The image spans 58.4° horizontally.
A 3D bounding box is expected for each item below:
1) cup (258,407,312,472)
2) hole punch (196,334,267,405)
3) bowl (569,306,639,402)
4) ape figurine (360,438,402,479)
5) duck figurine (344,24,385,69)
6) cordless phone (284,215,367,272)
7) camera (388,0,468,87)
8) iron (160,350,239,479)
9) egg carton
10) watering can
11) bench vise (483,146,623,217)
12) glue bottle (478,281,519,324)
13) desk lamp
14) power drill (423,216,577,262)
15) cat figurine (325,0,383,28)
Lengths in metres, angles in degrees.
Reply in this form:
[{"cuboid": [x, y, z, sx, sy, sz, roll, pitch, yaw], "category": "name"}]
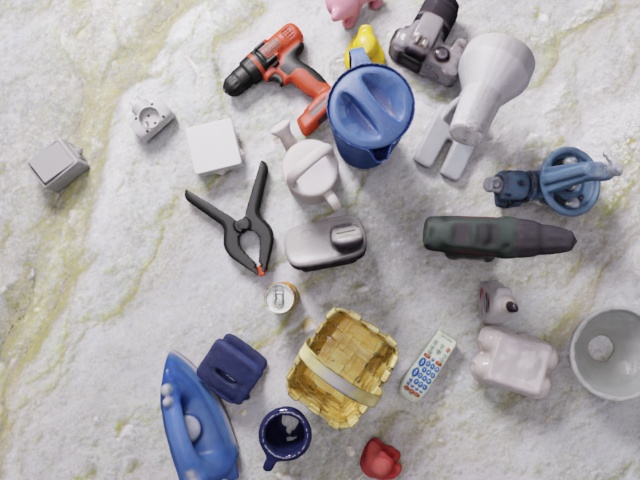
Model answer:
[{"cuboid": [-0.064, 0.347, 1.018, 0.091, 0.095, 0.118, 27, 88, 3], "category": "cup"}, {"cuboid": [-0.159, 0.237, 1.028, 0.108, 0.091, 0.101, 35, 88, 3], "category": "hole punch"}, {"cuboid": [0.517, 0.199, 1.024, 0.167, 0.075, 0.167, 0, 87, 1], "category": "bowl"}, {"cuboid": [0.107, 0.394, 1.014, 0.076, 0.092, 0.078, -22, 87, 0], "category": "ape figurine"}, {"cuboid": [0.083, -0.344, 1.056, 0.077, 0.086, 0.105, 1, 87, 2], "category": "duck figurine"}, {"cuboid": [0.009, 0.004, 0.990, 0.147, 0.185, 0.094, -15, 87, 1], "category": "cordless phone"}, {"cuboid": [0.215, -0.377, 1.047, 0.143, 0.101, 0.137, 27, 88, 3], "category": "camera"}, {"cuboid": [-0.235, 0.324, 1.000, 0.118, 0.141, 0.258, -22, 87, 0], "category": "iron"}, {"cuboid": [0.349, 0.218, 1.029, 0.150, 0.069, 0.107, 16, 87, 2], "category": "egg carton"}, {"cuboid": [-0.022, -0.127, 0.993, 0.173, 0.194, 0.101, 32, 88, 3], "category": "watering can"}, {"cuboid": [0.396, -0.089, 0.969, 0.207, 0.220, 0.121, -20, 86, 0], "category": "bench vise"}, {"cuboid": [0.310, 0.110, 0.984, 0.037, 0.173, 0.078, -3, 87, 2], "category": "glue bottle"}, {"cuboid": [0.262, -0.222, 0.982, 0.118, 0.213, 0.203, 26, 88, 3], "category": "desk lamp"}, {"cuboid": [0.284, -0.003, 0.973, 0.229, 0.208, 0.076, 3, 87, 2], "category": "power drill"}, {"cuboid": [0.058, -0.447, 1.046, 0.128, 0.118, 0.067, -40, 87, -1], "category": "cat figurine"}]
